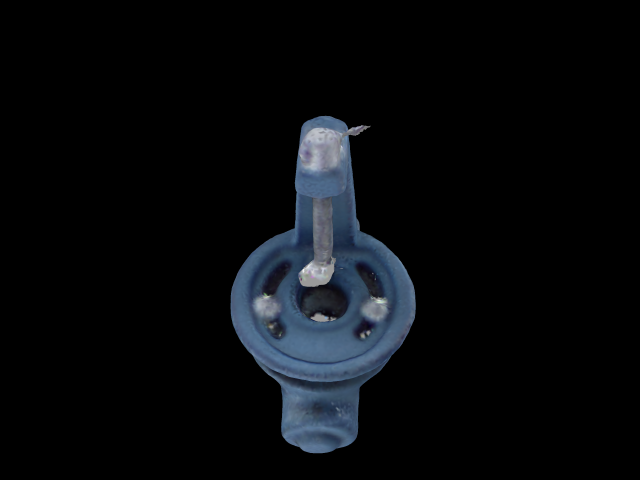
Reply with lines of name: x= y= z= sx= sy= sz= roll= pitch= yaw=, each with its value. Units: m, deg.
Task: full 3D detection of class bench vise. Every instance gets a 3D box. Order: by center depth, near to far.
bench vise: x=-0.008 y=0.003 z=0.397 sx=0.121 sy=0.220 sz=0.207 roll=-9 pitch=35 yaw=-12
